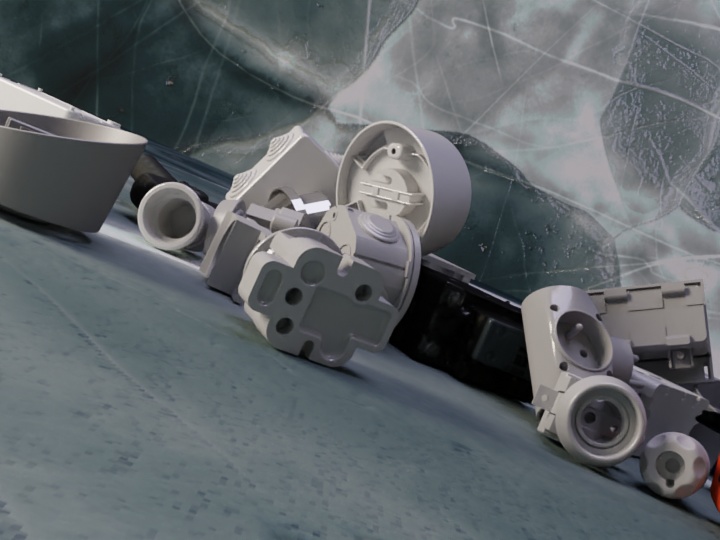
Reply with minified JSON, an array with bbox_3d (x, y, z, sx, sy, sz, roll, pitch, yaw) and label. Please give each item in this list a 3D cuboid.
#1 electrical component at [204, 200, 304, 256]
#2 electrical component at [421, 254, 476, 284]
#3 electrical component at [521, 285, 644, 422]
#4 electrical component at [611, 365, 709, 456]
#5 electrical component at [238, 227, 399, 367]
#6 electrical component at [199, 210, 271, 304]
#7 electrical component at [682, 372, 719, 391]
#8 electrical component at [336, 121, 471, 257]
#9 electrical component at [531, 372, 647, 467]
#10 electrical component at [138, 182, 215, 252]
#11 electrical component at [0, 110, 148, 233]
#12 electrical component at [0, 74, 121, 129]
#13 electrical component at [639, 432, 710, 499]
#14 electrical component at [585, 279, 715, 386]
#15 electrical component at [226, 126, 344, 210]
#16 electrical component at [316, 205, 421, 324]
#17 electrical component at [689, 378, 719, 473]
[{"bbox_3d":[-0.070,-0.019,0.715,0.055,0.048,0.066,18,-36,6],"label":"electrical component"},{"bbox_3d":[0.003,-0.008,0.955,0.105,0.060,0.186,21,4,-29],"label":"electrical component"},{"bbox_3d":[0.141,0.056,0.662,0.079,0.077,0.044,12,-36,-21],"label":"electrical component"},{"bbox_3d":[0.185,0.093,0.723,0.056,0.050,0.089,28,5,41],"label":"electrical component"},{"bbox_3d":[-0.027,0.011,0.544,0.078,0.058,0.057,21,7,-27],"label":"electrical component"},{"bbox_3d":[-0.058,-0.002,0.645,0.064,0.042,0.081,24,4,-16],"label":"electrical component"},{"bbox_3d":[0.274,0.116,0.855,0.096,0.061,0.061,24,4,7],"label":"electrical component"},{"bbox_3d":[0.027,-0.053,0.745,0.099,0.099,0.064,26,19,32],"label":"electrical component"},{"bbox_3d":[0.128,0.081,0.587,0.066,0.048,0.055,24,-4,2],"label":"electrical component"},{"bbox_3d":[-0.117,-0.032,0.724,0.044,0.044,0.065,24,-1,10],"label":"electrical component"},{"bbox_3d":[-0.175,-0.061,0.591,0.099,0.064,0.099,23,4,-2],"label":"electrical component"},{"bbox_3d":[-0.230,-0.095,0.754,0.096,0.061,0.062,25,4,20],"label":"electrical component"},{"bbox_3d":[0.174,0.107,0.589,0.035,0.035,0.061,25,2,25],"label":"electrical component"},{"bbox_3d":[0.193,0.046,0.793,0.121,0.078,0.063,-7,-23,18],"label":"electrical component"},{"bbox_3d":[-0.047,-0.052,0.839,0.100,0.100,0.048,43,8,-21],"label":"electrical component"},{"bbox_3d":[0.000,0.000,0.692,0.051,0.080,0.080,16,7,-27],"label":"electrical component"},{"bbox_3d":[0.279,0.122,0.773,0.099,0.064,0.099,23,4,-2],"label":"electrical component"}]
